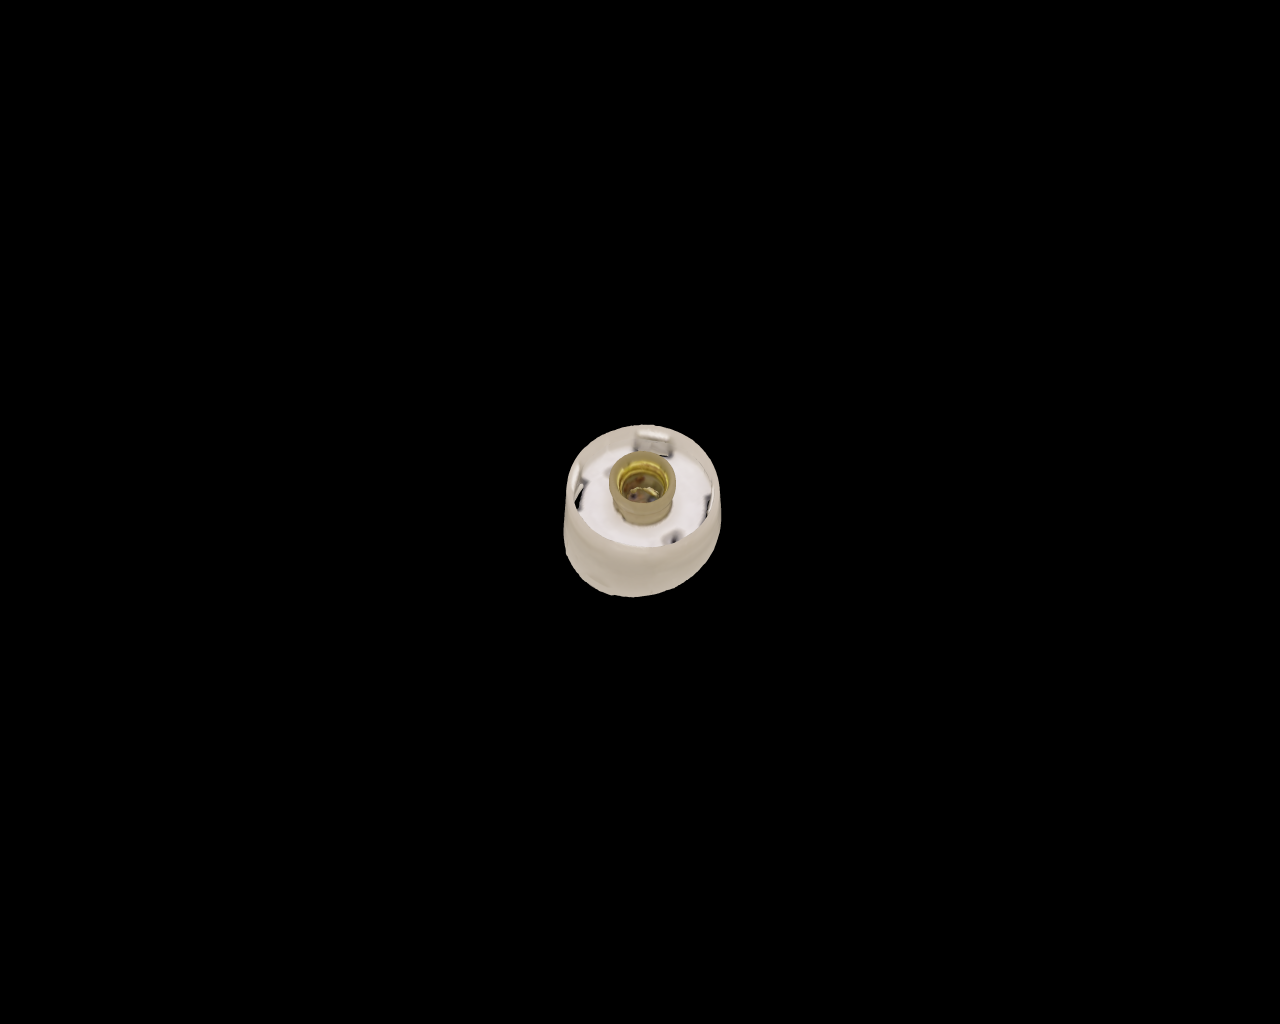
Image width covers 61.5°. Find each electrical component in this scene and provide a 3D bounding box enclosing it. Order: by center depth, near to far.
[{"bbox_3d":[0.001,-0.003,0.650,0.099,0.099,0.064,0,-33,0],"label":"electrical component"}]
